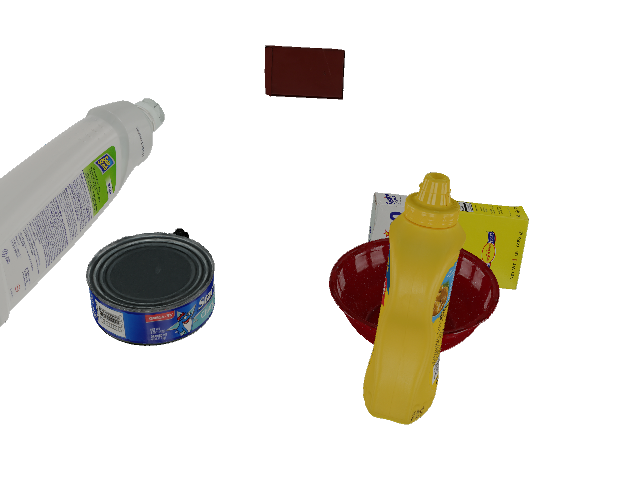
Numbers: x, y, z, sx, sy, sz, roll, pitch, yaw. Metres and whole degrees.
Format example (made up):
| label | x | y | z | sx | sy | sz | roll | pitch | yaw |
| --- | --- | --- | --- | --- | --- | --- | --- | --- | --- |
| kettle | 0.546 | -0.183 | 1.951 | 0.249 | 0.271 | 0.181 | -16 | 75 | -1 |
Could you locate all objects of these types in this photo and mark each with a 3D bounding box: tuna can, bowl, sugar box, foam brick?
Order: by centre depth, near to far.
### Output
| label | x | y | z | sx | sy | sz | roll | pitch | yaw |
| --- | --- | --- | --- | --- | --- | --- | --- | --- | --- |
| tuna can | -0.114 | 0.033 | 0.727 | 0.086 | 0.034 | 0.086 | 1 | 36 | -1 |
| bowl | 0.088 | 0.062 | 1.024 | 0.162 | 0.055 | 0.162 | 1 | 34 | -1 |
| foam brick | -0.017 | -0.174 | 1.106 | 0.078 | 0.051 | 0.053 | 1 | 11 | -10 |
| sugar box | 0.144 | 0.001 | 1.232 | 0.176 | 0.093 | 0.048 | 4 | 23 | -3 |

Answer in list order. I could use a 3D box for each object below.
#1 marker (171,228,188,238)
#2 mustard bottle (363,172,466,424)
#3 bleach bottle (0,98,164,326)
| label | x | y | z | sx | sy | sz | roll | pitch | yaw |
| --- | --- | --- | --- | --- | --- | --- | --- | --- | --- |
| marker | -0.143 | 0.043 | 1.124 | 0.020 | 0.121 | 0.020 | -1 | 29 | 1 |
| mustard bottle | 0.075 | 0.039 | 0.821 | 0.058 | 0.192 | 0.096 | 14 | 26 | 12 |
| bleach bottle | -0.227 | -0.041 | 0.946 | 0.068 | 0.103 | 0.250 | 27 | 53 | 20 |
